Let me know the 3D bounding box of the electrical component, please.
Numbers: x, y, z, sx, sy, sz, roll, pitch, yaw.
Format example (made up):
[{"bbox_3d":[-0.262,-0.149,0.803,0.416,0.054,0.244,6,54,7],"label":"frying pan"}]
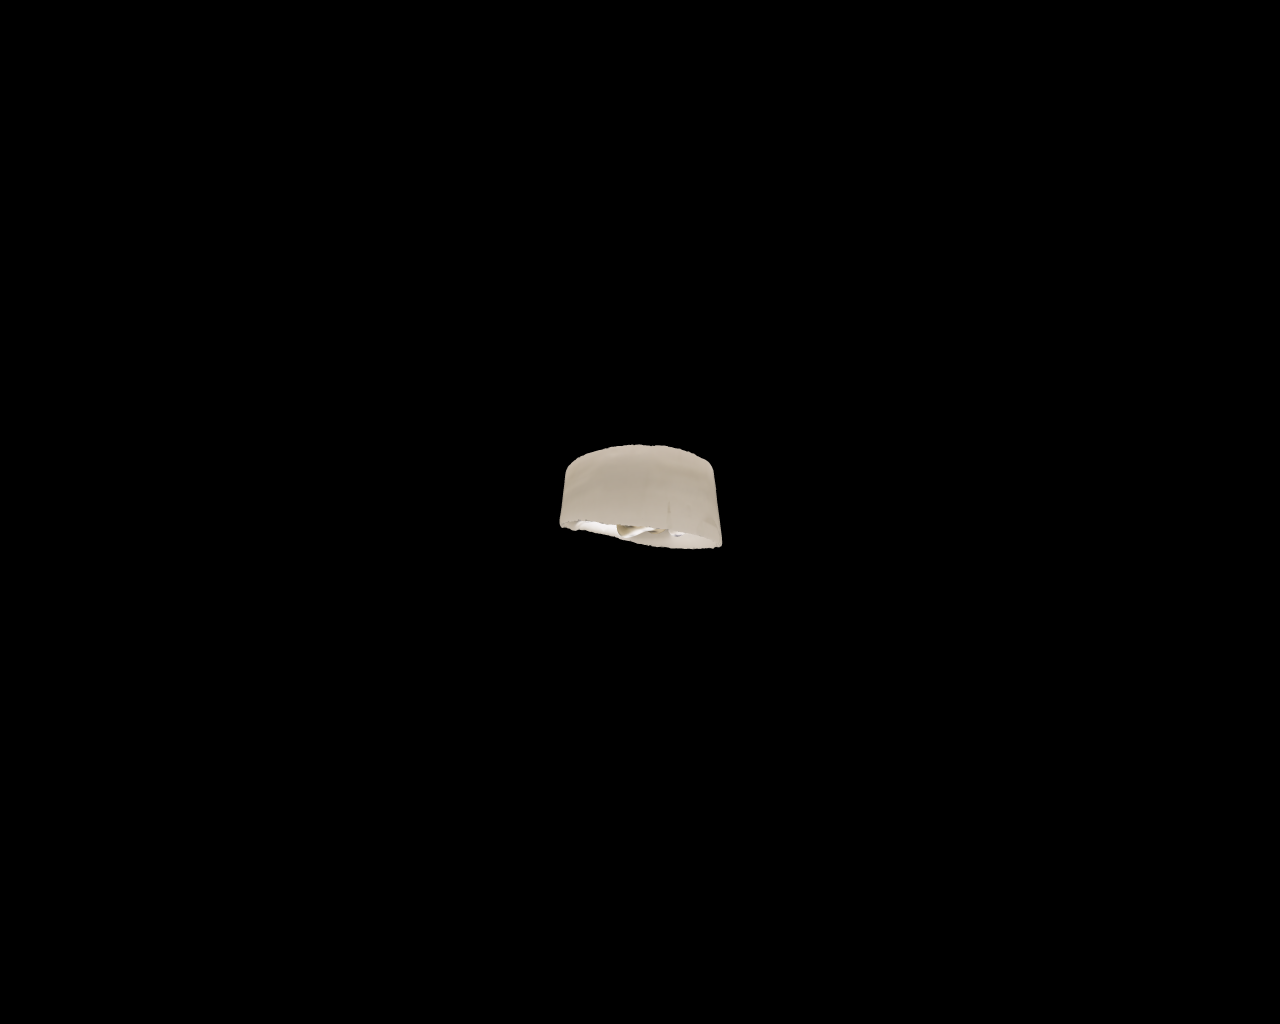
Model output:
[{"bbox_3d":[0.001,-0.003,0.650,0.099,0.064,0.099,0,-18,0],"label":"electrical component"}]
